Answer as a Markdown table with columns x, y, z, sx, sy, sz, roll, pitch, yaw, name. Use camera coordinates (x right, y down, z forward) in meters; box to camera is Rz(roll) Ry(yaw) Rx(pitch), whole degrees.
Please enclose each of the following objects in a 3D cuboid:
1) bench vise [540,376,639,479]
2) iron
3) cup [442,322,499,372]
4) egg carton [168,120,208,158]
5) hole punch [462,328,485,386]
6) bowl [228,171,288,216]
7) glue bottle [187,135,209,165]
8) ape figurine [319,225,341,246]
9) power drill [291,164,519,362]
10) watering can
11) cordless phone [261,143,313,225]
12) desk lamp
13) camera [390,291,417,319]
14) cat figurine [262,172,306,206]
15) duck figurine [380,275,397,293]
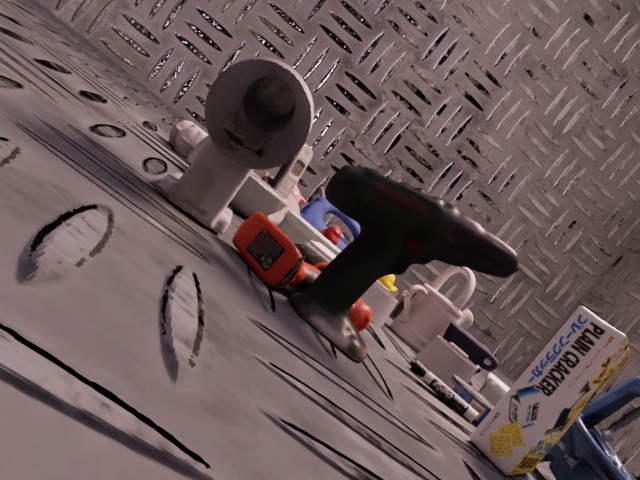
| x | y | z | sx | sy | sz | roll | pitch | yaw | name |
| --- | --- | --- | --- | --- | --- | --- | --- | --- | --- |
| 0.399 | 0.269 | 0.859 | 0.206 | 0.219 | 0.122 | 41 | 4 | 36 | bench vise |
| 0.047 | -0.011 | 1.458 | 0.258 | 0.141 | 0.118 | 39 | 3 | -7 | iron |
| 0.271 | 0.228 | 1.096 | 0.117 | 0.095 | 0.092 | 40 | 3 | 11 | cup |
| -0.259 | -0.199 | 1.263 | 0.151 | 0.069 | 0.107 | 36 | 4 | -42 | egg carton |
| 0.318 | 0.255 | 1.284 | 0.108 | 0.091 | 0.101 | 39 | 3 | 6 | hole punch |
| -0.144 | -0.093 | 1.062 | 0.167 | 0.074 | 0.167 | 39 | 3 | -2 | bowl |
| -0.195 | -0.208 | 1.186 | 0.078 | 0.173 | 0.037 | 39 | 3 | -7 | glue bottle |
| 0.012 | 0.005 | 1.295 | 0.078 | 0.092 | 0.076 | 37 | 4 | -30 | ape figurine |
| 0.078 | 0.031 | 0.660 | 0.229 | 0.208 | 0.076 | 39 | 3 | 6 | power drill |
| 0.245 | 0.137 | 1.172 | 0.100 | 0.194 | 0.174 | 41 | 4 | 37 | watering can |
| -0.059 | -0.106 | 1.206 | 0.094 | 0.185 | 0.148 | 41 | 4 | 28 | cordless phone |
| -0.100 | -0.121 | 0.705 | 0.118 | 0.213 | 0.203 | 38 | 3 | -12 | desk lamp |
| 0.258 | 0.191 | 1.403 | 0.142 | 0.101 | 0.137 | 41 | 4 | 32 | camera |
| -0.102 | -0.110 | 1.376 | 0.127 | 0.117 | 0.067 | 40 | 3 | 15 | cat figurine |
| 0.131 | 0.104 | 1.310 | 0.105 | 0.086 | 0.077 | 38 | 4 | -24 | duck figurine |
